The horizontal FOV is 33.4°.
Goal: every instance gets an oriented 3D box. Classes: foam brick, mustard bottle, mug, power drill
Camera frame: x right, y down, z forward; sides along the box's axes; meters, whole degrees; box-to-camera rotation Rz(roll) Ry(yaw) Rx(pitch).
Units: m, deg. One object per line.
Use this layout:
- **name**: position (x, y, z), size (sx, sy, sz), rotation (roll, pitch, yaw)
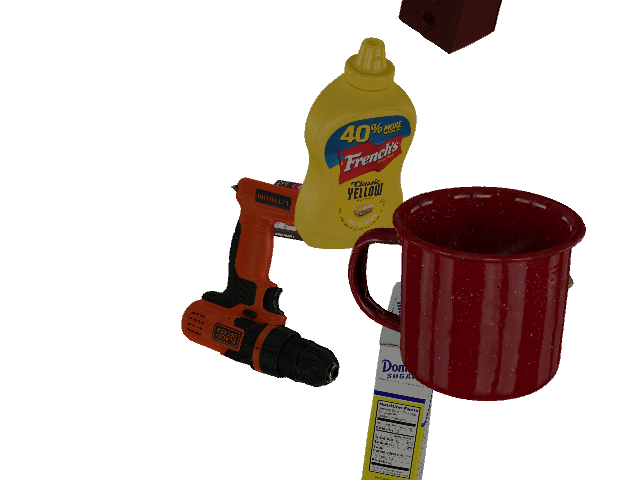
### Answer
- **foam brick**: position (0.095, -0.180, 0.740), size (0.051, 0.078, 0.053), rotation (-33, 60, -31)
- **mustard bottle**: position (0.033, -0.083, 0.908), size (0.096, 0.192, 0.058), rotation (-9, 41, -20)
- **mug**: position (0.070, 0.025, 0.537), size (0.117, 0.081, 0.093), rotation (7, 24, 16)
- **power drill**: position (-0.044, 0.040, 1.076), size (0.185, 0.187, 0.057), rotation (17, 1, 27)

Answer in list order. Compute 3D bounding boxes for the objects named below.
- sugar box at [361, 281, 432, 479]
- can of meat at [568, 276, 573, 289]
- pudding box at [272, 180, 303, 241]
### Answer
- **sugar box**: position (0.060, 0.127, 0.798), size (0.048, 0.176, 0.093), rotation (7, 28, 9)
- **can of meat**: position (0.197, 0.061, 1.012), size (0.057, 0.084, 0.102), rotation (8, 18, -1)
- **pudding box**: position (-0.026, -0.036, 1.280), size (0.090, 0.039, 0.113), rotation (9, 23, 14)
